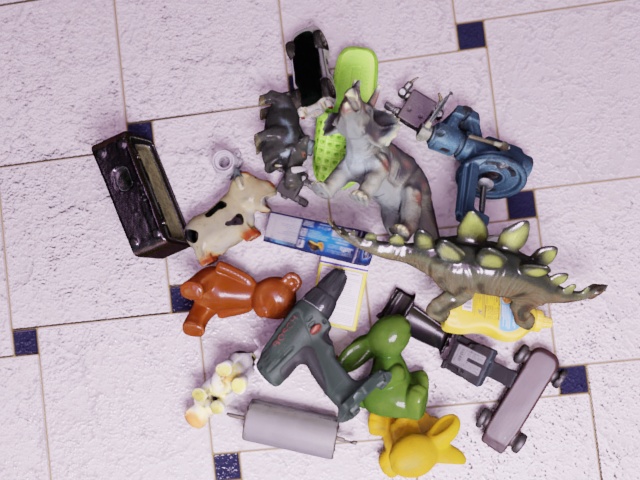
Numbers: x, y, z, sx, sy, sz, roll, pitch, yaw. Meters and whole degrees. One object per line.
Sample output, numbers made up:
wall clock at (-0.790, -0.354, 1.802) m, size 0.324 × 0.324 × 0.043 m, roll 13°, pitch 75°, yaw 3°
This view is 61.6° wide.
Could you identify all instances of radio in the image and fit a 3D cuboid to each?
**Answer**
radio at (-0.325, -0.081, 0.991) m, size 0.073 × 0.131 × 0.229 m, roll -24°, pitch 86°, yaw 6°

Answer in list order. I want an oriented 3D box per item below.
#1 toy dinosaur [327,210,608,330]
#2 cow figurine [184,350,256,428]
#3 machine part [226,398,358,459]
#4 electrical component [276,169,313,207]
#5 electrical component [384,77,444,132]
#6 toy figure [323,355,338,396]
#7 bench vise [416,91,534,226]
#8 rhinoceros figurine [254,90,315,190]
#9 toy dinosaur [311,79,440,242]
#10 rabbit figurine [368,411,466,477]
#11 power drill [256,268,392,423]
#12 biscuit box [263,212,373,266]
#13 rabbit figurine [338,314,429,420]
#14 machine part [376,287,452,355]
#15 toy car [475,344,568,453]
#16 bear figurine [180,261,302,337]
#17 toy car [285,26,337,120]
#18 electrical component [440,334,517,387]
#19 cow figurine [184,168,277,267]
toy dinosaur at (0.238, 0.042, 0.866) m, size 0.472 × 0.198 × 0.105 m, roll 7°, pitch 51°, yaw -1°
cow figurine at (-0.186, 0.273, 0.998) m, size 0.068 × 0.098 × 0.167 m, roll 43°, pitch 111°, yaw 0°
machine part at (-0.052, 0.345, 0.985) m, size 0.243 × 0.079 × 0.079 m, roll 10°, pitch 89°, yaw 4°
electrical component at (-0.054, -0.106, 1.024) m, size 0.094 × 0.021 × 0.063 m, roll 32°, pitch 92°, yaw 5°
electrical component at (0.181, -0.249, 0.997) m, size 0.102 × 0.045 × 0.078 m, roll 39°, pitch 90°, yaw 4°
toy figure at (0.000, 0.219, 0.993) m, size 0.058 × 0.064 × 0.154 m, roll -36°, pitch 91°, yaw -35°
bench vise at (0.264, -0.115, 0.927) m, size 0.223 × 0.129 × 0.240 m, roll 24°, pitch 60°, yaw -18°
rhinoceros figurine at (-0.066, -0.184, 0.993) m, size 0.112 × 0.073 × 0.190 m, roll -2°, pitch 74°, yaw -7°
toy dinosaur at (0.127, -0.102, 0.946) m, size 0.404 × 0.131 × 0.192 m, roll 42°, pitch 68°, yaw -32°
rabbit figurine at (0.164, 0.357, 0.919) m, size 0.162 × 0.173 × 0.122 m, roll -7°, pitch 84°, yaw 9°
power drill at (0.021, 0.180, 0.899) m, size 0.232 × 0.086 × 0.207 m, roll -44°, pitch 68°, yaw -12°
biscuit box at (-0.002, -0.003, 0.956) m, size 0.203 × 0.062 × 0.059 m, roll 13°, pitch 89°, yaw 32°
rabbit figurine at (0.119, 0.214, 0.960) m, size 0.159 × 0.121 × 0.170 m, roll 0°, pitch 95°, yaw 22°
machine part at (0.181, 0.152, 0.991) m, size 0.139 × 0.039 × 0.084 m, roll 35°, pitch 87°, yaw 6°
toy car at (0.359, 0.284, 0.963) m, size 0.089 × 0.053 × 0.202 m, roll 30°, pitch 92°, yaw 20°
bear figurine at (-0.137, 0.113, 0.977) m, size 0.196 × 0.132 × 0.120 m, roll 12°, pitch 118°, yaw 9°
toy car at (-0.016, -0.305, 0.979) m, size 0.074 × 0.056 × 0.202 m, roll -17°, pitch 64°, yaw 19°
electrical component at (0.285, 0.223, 0.956) m, size 0.119 × 0.047 × 0.074 m, roll 29°, pitch 92°, yaw 29°
cow figurine at (-0.166, -0.049, 1.004) m, size 0.195 × 0.085 × 0.127 m, roll -32°, pitch 92°, yaw 4°
